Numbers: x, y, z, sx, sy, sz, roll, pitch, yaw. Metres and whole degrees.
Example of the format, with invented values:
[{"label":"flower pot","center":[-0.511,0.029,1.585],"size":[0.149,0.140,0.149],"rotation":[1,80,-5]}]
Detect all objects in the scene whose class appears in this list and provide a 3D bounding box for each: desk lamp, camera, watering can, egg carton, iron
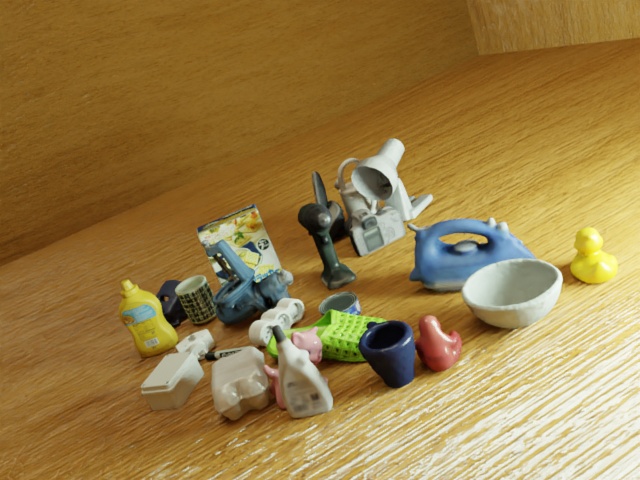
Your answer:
[{"label":"desk lamp","center":[0.194,-0.156,1.563],"size":[0.117,0.214,0.204],"rotation":[-2,28,40]},{"label":"camera","center":[0.128,-0.041,1.502],"size":[0.143,0.101,0.136],"rotation":[-26,21,-13]},{"label":"watering can","center":[0.100,-0.140,1.642],"size":[0.172,0.194,0.101],"rotation":[-1,29,42]},{"label":"egg carton","center":[-0.147,0.261,1.057],"size":[0.107,0.069,0.150],"rotation":[-22,21,-4]},{"label":"iron","center":[0.300,0.014,1.148],"size":[0.257,0.142,0.119],"rotation":[-9,24,28]}]

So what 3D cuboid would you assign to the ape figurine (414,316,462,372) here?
[{"label":"ape figurine","center":[0.190,0.165,0.948],"size":[0.077,0.092,0.076],"rotation":[-10,24,27]}]

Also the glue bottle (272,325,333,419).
[{"label":"glue bottle","center":[-0.040,0.211,0.934],"size":[0.078,0.173,0.037],"rotation":[-15,22,14]}]

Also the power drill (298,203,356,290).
[{"label":"power drill","center":[0.012,0.005,1.345],"size":[0.076,0.209,0.229],"rotation":[-24,21,-9]}]

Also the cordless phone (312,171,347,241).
[{"label":"cordless phone","center":[0.012,-0.097,1.631],"size":[0.094,0.185,0.147],"rotation":[-23,21,-6]}]

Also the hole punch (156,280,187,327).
[{"label":"hole punch","center":[-0.391,0.164,1.494],"size":[0.108,0.091,0.101],"rotation":[0,29,43]}]

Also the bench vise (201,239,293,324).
[{"label":"bench vise","center":[-0.170,0.080,1.314],"size":[0.207,0.220,0.121],"rotation":[-20,21,3]}]

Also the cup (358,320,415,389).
[{"label":"cup","center":[0.114,0.191,0.951],"size":[0.092,0.095,0.117],"rotation":[-25,21,-11]}]

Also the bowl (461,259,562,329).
[{"label":"bowl","center":[0.334,0.103,0.989],"size":[0.167,0.075,0.167],"rotation":[-18,21,7]}]

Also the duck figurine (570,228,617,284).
[{"label":"duck figurine","center":[0.487,0.022,1.031],"size":[0.077,0.086,0.104],"rotation":[-16,21,13]}]

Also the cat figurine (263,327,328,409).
[{"label":"cat figurine","center":[-0.042,0.213,1.009],"size":[0.128,0.118,0.067],"rotation":[-28,22,-18]}]
